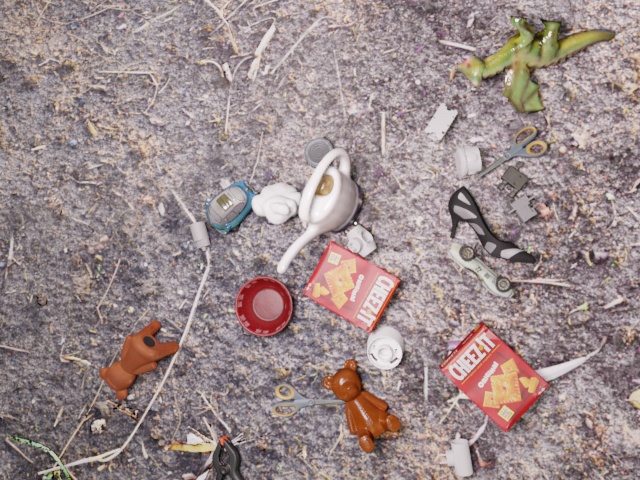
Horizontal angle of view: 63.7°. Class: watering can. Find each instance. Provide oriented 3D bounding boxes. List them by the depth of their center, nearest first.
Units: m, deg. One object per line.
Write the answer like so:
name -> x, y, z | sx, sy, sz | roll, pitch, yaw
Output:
watering can -> 0.004, -0.067, 1.331 | 0.105, 0.223, 0.348 | 24, 91, 29

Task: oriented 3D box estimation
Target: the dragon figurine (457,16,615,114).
dragon figurine -> 0.562, -0.452, 1.343 | 0.410, 0.124, 0.239 | 5, 108, -8

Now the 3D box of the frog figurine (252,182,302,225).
frog figurine -> -0.118, -0.100, 1.380 | 0.137, 0.159, 0.123 | 0, 85, 9
